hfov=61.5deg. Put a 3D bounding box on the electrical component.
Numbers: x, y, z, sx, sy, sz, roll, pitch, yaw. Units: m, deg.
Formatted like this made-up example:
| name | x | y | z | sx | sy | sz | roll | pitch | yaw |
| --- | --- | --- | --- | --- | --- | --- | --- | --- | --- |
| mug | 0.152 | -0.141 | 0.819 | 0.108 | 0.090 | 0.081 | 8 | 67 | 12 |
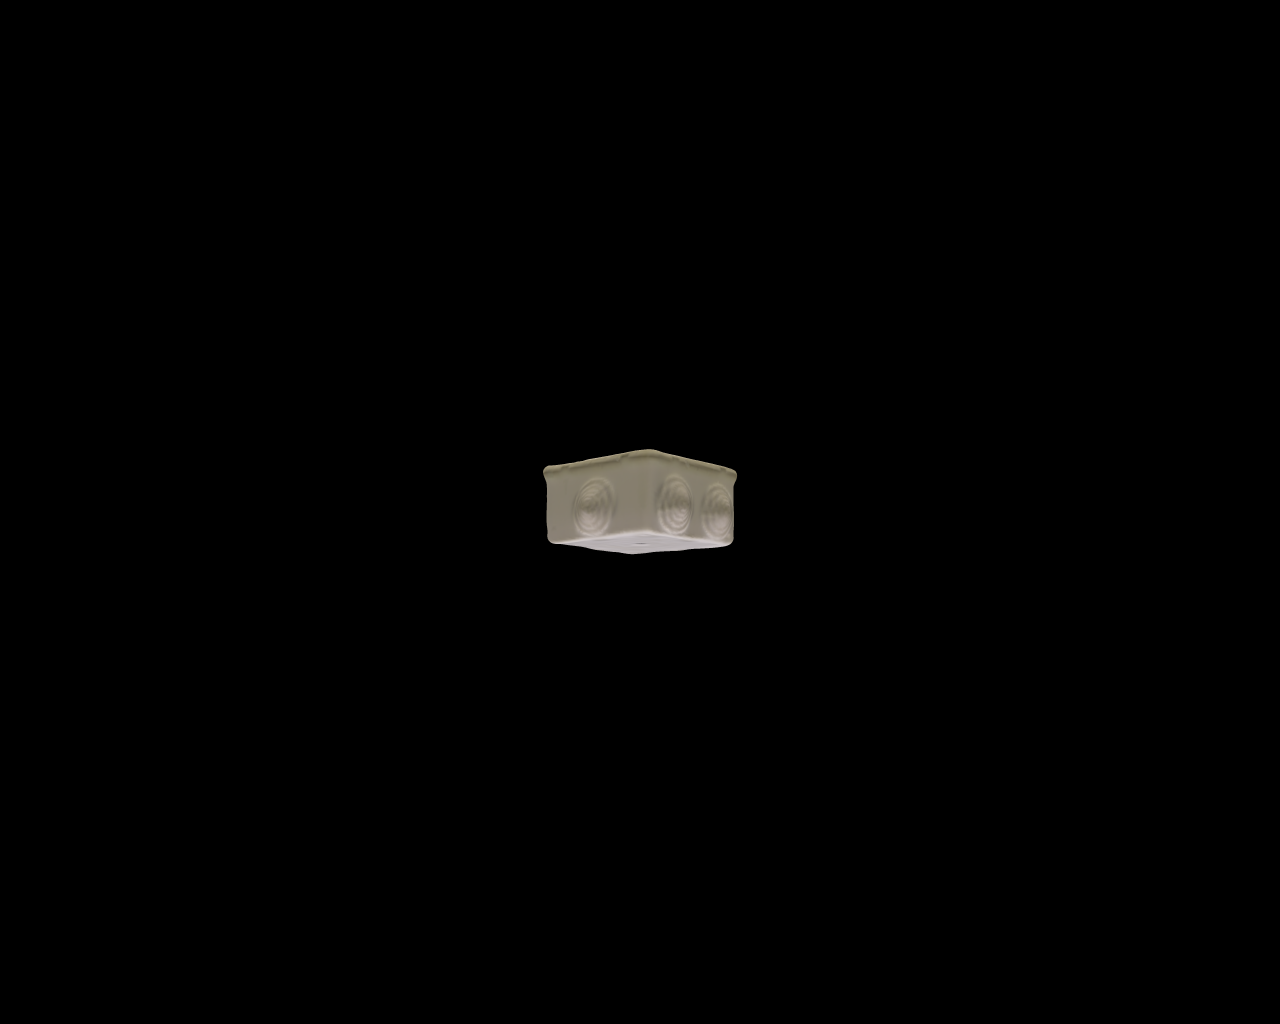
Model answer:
| name | x | y | z | sx | sy | sz | roll | pitch | yaw |
| --- | --- | --- | --- | --- | --- | --- | --- | --- | --- |
| electrical component | 0.001 | -0.003 | 0.650 | 0.099 | 0.048 | 0.100 | -7 | -11 | 39 |
